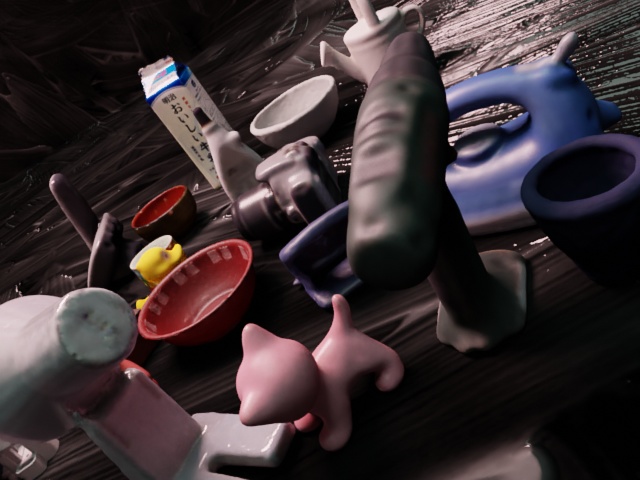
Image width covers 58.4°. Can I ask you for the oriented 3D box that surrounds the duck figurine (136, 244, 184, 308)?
[{"bbox_3d":[-0.207,0.052,0.756,0.105,0.086,0.077,-45,30,-19],"label":"duck figurine"}]

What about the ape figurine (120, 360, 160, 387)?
[{"bbox_3d":[-0.215,0.154,0.602,0.077,0.092,0.076,-26,30,15],"label":"ape figurine"}]

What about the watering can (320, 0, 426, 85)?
[{"bbox_3d":[0.083,-0.331,0.927,0.173,0.194,0.100,-39,29,-10],"label":"watering can"}]

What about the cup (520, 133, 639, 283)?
[{"bbox_3d":[0.218,-0.021,0.418,0.117,0.095,0.091,-23,30,20],"label":"cup"}]

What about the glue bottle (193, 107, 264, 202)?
[{"bbox_3d":[-0.135,-0.127,0.864,0.078,0.173,0.037,-33,29,3],"label":"glue bottle"}]

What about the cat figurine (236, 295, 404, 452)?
[{"bbox_3d":[-0.010,0.100,0.445,0.128,0.118,0.067,-46,31,-20],"label":"cat figurine"}]

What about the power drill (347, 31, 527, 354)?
[{"bbox_3d":[0.089,-0.027,0.440,0.075,0.209,0.230,-16,33,30],"label":"power drill"}]

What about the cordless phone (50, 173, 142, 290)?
[{"bbox_3d":[-0.388,-0.015,0.942,0.094,0.185,0.147,-35,29,-1],"label":"cordless phone"}]

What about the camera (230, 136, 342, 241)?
[{"bbox_3d":[-0.051,-0.067,0.762,0.136,0.101,0.143,-26,30,15],"label":"camera"}]

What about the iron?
[{"bbox_3d":[0.145,-0.090,0.550,0.257,0.142,0.119,-16,33,30],"label":"iron"}]

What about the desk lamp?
[{"bbox_3d":[-0.163,0.126,0.462,0.202,0.214,0.118,-12,36,35],"label":"desk lamp"}]

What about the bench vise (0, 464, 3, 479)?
[{"bbox_3d":[-0.402,0.234,0.539,0.121,0.220,0.206,-42,29,-13],"label":"bench vise"}]

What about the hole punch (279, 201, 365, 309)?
[{"bbox_3d":[0.006,0.002,0.607,0.109,0.091,0.100,-37,29,-5],"label":"hole punch"}]

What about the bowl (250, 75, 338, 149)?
[{"bbox_3d":[-0.032,-0.205,0.979,0.167,0.075,0.167,-25,30,16],"label":"bowl"}]
